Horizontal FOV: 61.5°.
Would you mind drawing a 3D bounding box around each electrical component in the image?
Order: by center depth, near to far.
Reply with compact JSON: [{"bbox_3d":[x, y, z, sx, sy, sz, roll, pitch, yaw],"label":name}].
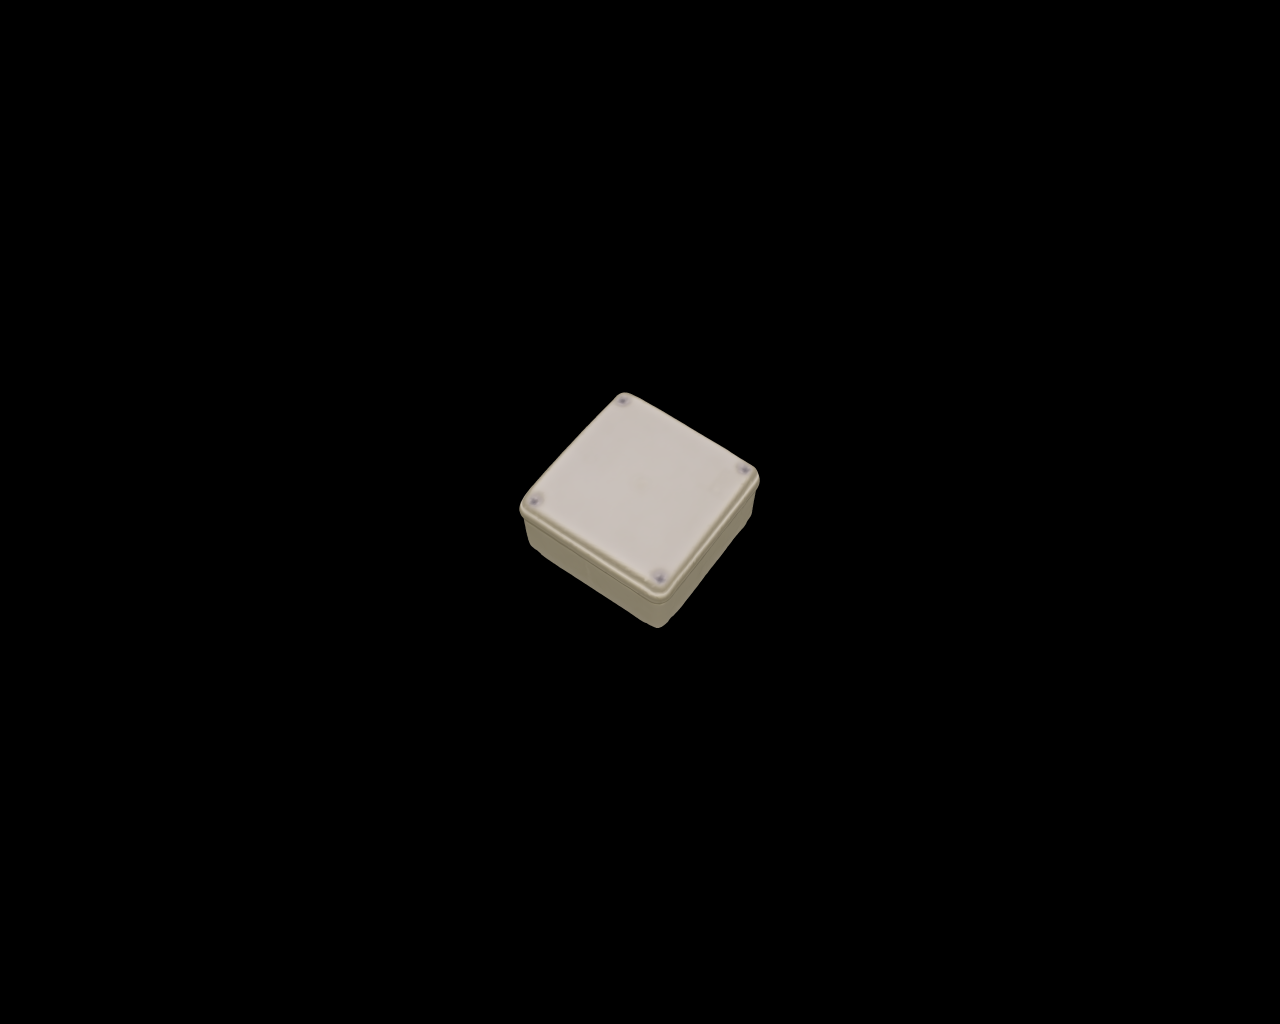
[{"bbox_3d":[0.001,-0.003,0.650,0.109,0.109,0.056,32,-26,18],"label":"electrical component"}]
